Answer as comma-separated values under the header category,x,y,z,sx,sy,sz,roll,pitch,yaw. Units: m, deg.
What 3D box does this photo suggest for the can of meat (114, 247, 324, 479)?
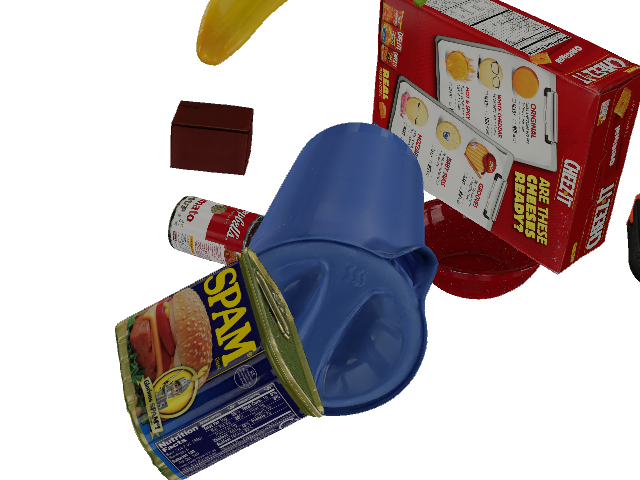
category,x,y,z,sx,sy,sz,roll,pitch,yaw
can of meat,-0.055,0.064,0.552,0.084,0.057,0.102,-28,39,5

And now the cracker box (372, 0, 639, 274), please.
category,x,y,z,sx,sy,sz,roll,pitch,yaw
cracker box,0.139,-0.099,0.850,0.072,0.164,0.214,-29,48,-33

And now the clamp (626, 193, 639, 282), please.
category,x,y,z,sx,sy,sz,roll,pitch,yaw
clamp,0.267,0.031,0.696,0.120,0.039,0.171,-2,45,-20

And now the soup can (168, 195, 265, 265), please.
category,x,y,z,sx,sy,sz,roll,pitch,yaw
soup can,-0.117,-0.009,1.241,0.102,0.068,0.068,16,6,21

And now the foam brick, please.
category,x,y,z,sx,sy,sz,roll,pitch,yaw
foam brick,-0.108,-0.103,1.070,0.078,0.051,0.053,6,34,1

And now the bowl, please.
category,x,y,z,sx,sy,sz,roll,pitch,yaw
bowl,0.160,0.014,1.111,0.162,0.055,0.162,0,31,0

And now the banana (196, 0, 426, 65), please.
category,x,y,z,sx,sy,sz,roll,pitch,yaw
banana,-0.008,-0.170,0.698,0.197,0.069,0.037,-24,-9,-33

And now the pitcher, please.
category,x,y,z,sx,sy,sz,roll,pitch,yaw
pitcher,0.007,0.010,0.775,0.149,0.145,0.242,9,28,4
